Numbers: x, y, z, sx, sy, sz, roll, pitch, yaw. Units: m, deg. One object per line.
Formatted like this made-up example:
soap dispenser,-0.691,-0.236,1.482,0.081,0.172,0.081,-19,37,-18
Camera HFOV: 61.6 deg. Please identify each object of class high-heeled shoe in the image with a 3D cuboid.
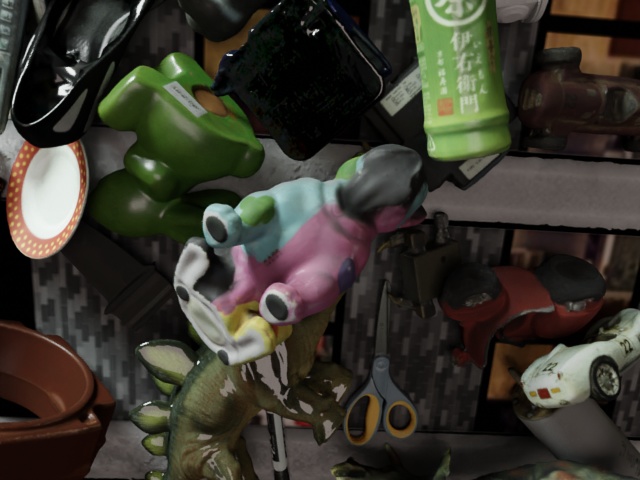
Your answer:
high-heeled shoe,-0.186,-0.195,0.435,0.086,0.145,0.248,20,105,-9

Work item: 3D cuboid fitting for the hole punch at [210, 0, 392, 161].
hole punch,-0.008,-0.149,0.476,0.142,0.092,0.115,-35,101,28

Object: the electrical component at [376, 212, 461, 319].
electrical component,0.106,0.028,0.564,0.078,0.045,0.102,-25,110,-26

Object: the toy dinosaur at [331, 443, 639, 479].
toy dinosaur,0.220,0.277,0.544,0.405,0.192,0.131,-9,101,9

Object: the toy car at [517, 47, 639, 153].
toy car,0.272,-0.126,0.504,0.202,0.053,0.089,-1,103,-22

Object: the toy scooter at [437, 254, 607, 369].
toy scooter,0.200,0.082,0.564,0.184,0.075,0.135,-1,127,-15

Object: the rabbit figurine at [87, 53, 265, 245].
rabbit figurine,-0.140,-0.063,0.507,0.159,0.121,0.170,38,118,-18

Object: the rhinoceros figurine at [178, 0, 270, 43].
rhinoceros figurine,-0.040,-0.240,0.455,0.190,0.073,0.112,-30,131,14

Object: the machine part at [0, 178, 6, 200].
machine part,-0.402,-0.060,0.507,0.179,0.056,0.179,-1,103,-3

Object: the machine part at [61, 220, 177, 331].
machine part,-0.216,0.028,0.550,0.084,0.039,0.138,-38,105,12

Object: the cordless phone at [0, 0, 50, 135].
cordless phone,-0.315,-0.194,0.464,0.146,0.089,0.184,20,107,-8

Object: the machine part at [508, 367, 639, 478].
machine part,0.298,0.224,0.606,0.079,0.079,0.243,-41,102,8

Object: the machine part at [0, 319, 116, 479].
machine part,-0.306,0.145,0.476,0.201,0.201,0.087,13,103,-53

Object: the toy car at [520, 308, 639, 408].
toy car,0.288,0.113,0.542,0.202,0.073,0.056,-21,79,-29

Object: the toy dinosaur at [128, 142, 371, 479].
toy dinosaur,-0.062,0.120,0.542,0.198,0.105,0.471,42,88,-3

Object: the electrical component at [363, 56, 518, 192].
electrical component,0.117,-0.114,0.518,0.115,0.058,0.134,-40,103,10

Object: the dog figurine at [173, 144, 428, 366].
dog figurine,-0.001,-0.001,0.469,0.108,0.219,0.191,51,139,8
